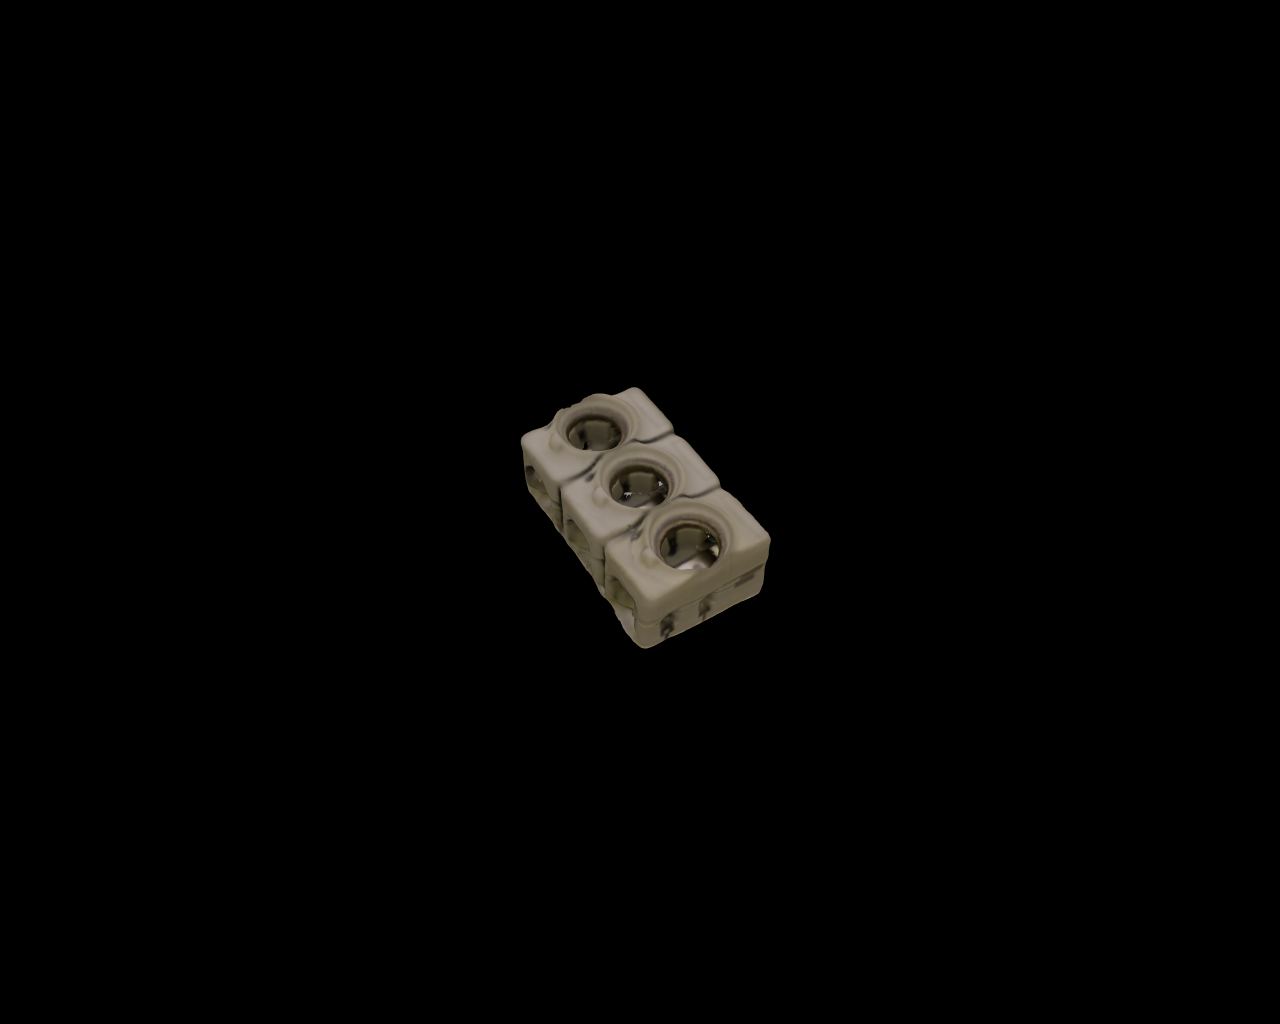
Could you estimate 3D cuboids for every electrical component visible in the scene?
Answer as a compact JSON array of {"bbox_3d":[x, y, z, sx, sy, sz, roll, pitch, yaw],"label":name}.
[{"bbox_3d":[0.001,-0.003,0.650,0.090,0.150,0.061,-25,-36,-20],"label":"electrical component"}]
